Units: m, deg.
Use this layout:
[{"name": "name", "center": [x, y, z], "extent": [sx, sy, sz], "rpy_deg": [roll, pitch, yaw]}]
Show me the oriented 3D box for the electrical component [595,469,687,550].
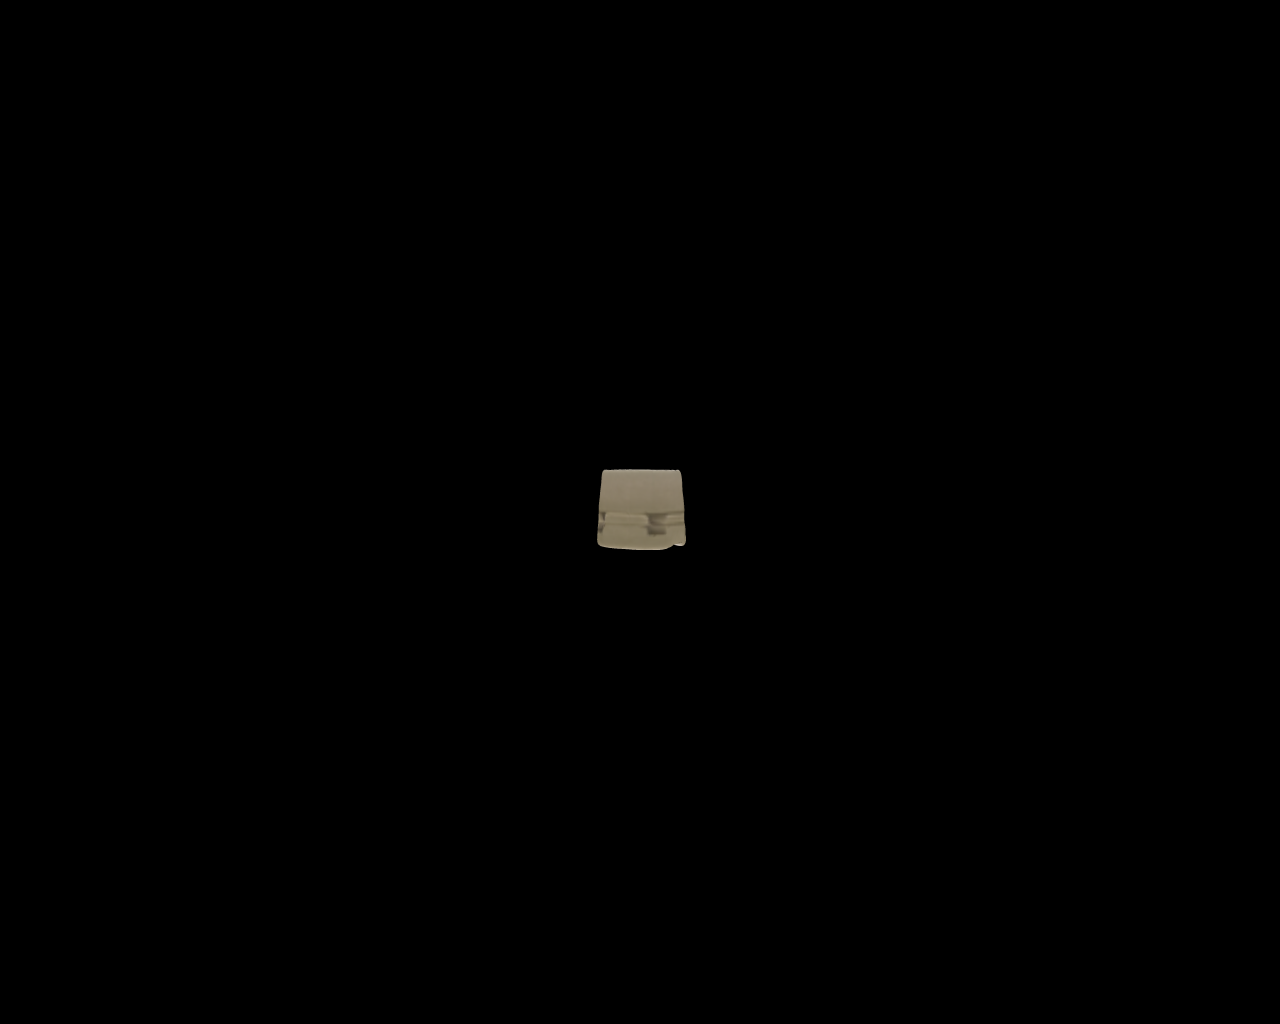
[{"name": "electrical component", "center": [0.001, -0.003, 0.650], "extent": [0.055, 0.047, 0.055], "rpy_deg": [0, 2, 0]}]
